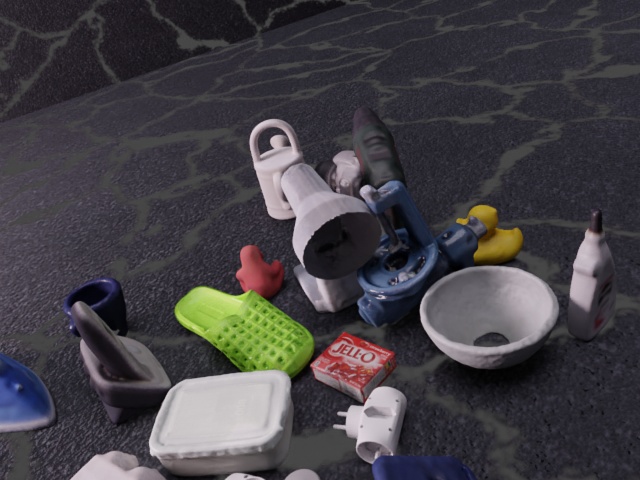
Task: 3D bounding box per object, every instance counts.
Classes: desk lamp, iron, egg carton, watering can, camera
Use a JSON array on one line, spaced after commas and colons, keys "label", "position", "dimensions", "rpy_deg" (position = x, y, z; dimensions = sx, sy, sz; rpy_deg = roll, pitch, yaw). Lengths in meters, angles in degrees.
[{"label": "desk lamp", "position": [0.008, 0.003, 0.847], "dimensions": [0.118, 0.214, 0.202], "rpy_deg": [-22, 33, -12]}, {"label": "iron", "position": [-0.496, 0.188, 0.831], "dimensions": [0.257, 0.142, 0.119], "rpy_deg": [6, 37, 29]}, {"label": "egg carton", "position": [-0.240, 0.303, 0.615], "dimensions": [0.107, 0.069, 0.150], "rpy_deg": [11, 40, 35]}, {"label": "watering can", "position": [-0.082, -0.151, 1.143], "dimensions": [0.101, 0.194, 0.172], "rpy_deg": [-23, 33, -13]}, {"label": "camera", "position": [0.062, -0.139, 1.154], "dimensions": [0.136, 0.101, 0.143], "rpy_deg": [17, 43, 40]}]

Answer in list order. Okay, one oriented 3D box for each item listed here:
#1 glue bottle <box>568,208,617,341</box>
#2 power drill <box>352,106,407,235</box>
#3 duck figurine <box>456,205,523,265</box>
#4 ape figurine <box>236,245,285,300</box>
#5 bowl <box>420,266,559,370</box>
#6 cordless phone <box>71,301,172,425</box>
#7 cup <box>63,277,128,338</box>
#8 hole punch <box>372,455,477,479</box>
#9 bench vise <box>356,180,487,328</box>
[{"label": "glue bottle", "position": [0.333, 0.038, 0.698], "dimensions": [0.037, 0.173, 0.078], "rpy_deg": [19, 45, 42]}, {"label": "power drill", "position": [0.102, -0.095, 0.966], "dimensions": [0.075, 0.209, 0.229], "rpy_deg": [-14, 32, 2]}, {"label": "duck figurine", "position": [0.261, -0.014, 0.892], "dimensions": [0.104, 0.086, 0.077], "rpy_deg": [-3, 34, 18]}, {"label": "ape figurine", "position": [-0.103, 0.048, 0.937], "dimensions": [0.077, 0.092, 0.076], "rpy_deg": [-5, 33, 16]}, {"label": "bowl", "position": [0.214, 0.109, 0.729], "dimensions": [0.167, 0.075, 0.167], "rpy_deg": [-10, 32, 7]}, {"label": "cordless phone", "position": [-0.287, 0.141, 0.778], "dimensions": [0.094, 0.185, 0.147], "rpy_deg": [-31, 35, -25]}, {"label": "cup", "position": [-0.349, 0.129, 0.908], "dimensions": [0.091, 0.095, 0.117], "rpy_deg": [-8, 32, 11]}, {"label": "hole punch", "position": [0.107, 0.252, 0.534], "dimensions": [0.101, 0.091, 0.108], "rpy_deg": [-16, 32, -3]}, {"label": "bench vise", "position": [0.129, -0.004, 0.802], "dimensions": [0.208, 0.220, 0.121], "rpy_deg": [-34, 37, -28]}]
